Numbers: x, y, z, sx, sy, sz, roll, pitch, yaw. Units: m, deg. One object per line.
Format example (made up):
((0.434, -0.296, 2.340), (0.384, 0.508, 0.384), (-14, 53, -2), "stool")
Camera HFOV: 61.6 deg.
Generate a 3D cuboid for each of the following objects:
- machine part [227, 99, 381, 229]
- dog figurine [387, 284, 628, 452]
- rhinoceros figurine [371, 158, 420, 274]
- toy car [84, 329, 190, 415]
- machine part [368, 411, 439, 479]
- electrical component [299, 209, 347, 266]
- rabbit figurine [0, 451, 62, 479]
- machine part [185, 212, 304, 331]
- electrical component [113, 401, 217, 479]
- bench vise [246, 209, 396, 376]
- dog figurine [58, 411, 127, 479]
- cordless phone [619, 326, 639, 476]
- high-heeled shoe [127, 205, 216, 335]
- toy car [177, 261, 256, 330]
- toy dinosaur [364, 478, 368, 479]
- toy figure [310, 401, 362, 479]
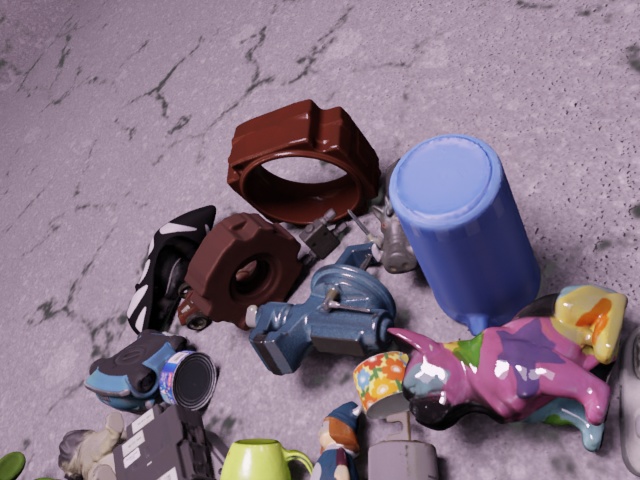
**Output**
((-0.024, -0.104, 0.818), (0.202, 0.200, 0.087), (-12, 57, 28), "machine part")
((0.186, 0.117, 0.559), (0.219, 0.108, 0.191), (11, 62, 27), "dog figurine")
((0.120, -0.032, 0.734), (0.073, 0.112, 0.190), (-11, 46, 26), "rhinoceros figurine")
((-0.273, 0.213, 0.834), (0.109, 0.102, 0.161), (4, 24, 26), "toy car")
((0.089, 0.299, 0.549), (0.079, 0.079, 0.243), (-15, 52, 26), "machine part")
((-0.002, -0.003, 0.828), (0.094, 0.063, 0.021), (-44, 46, 3), "electrical component")
((-0.446, 0.387, 0.791), (0.121, 0.170, 0.159), (-50, 47, -6), "rabbit figurine")
((-0.106, 0.047, 0.790), (0.179, 0.179, 0.056), (-50, 47, -4), "machine part")
((-0.204, 0.280, 0.695), (0.115, 0.058, 0.134), (-35, 46, 7), "electrical component")
((0.017, 0.077, 0.730), (0.224, 0.128, 0.240), (-14, 30, 41), "bench vise")
((-0.318, 0.352, 0.793), (0.190, 0.121, 0.172), (-33, 42, 30), "dog figurine")
((0.302, 0.120, 0.453), (0.089, 0.184, 0.146), (0, 60, 29), "cordless phone")
((-0.254, 0.055, 0.949), (0.248, 0.086, 0.145), (-49, 42, 8), "high-heeled shoe")
((-0.165, 0.070, 0.901), (0.202, 0.053, 0.089), (-35, 50, 8), "toy car")
((-0.044, 0.468, 0.509), (0.199, 0.104, 0.471), (20, 62, 46), "toy dinosaur")
((0.021, 0.251, 0.614), (0.064, 0.057, 0.154), (-40, 26, 32), "toy figure")
